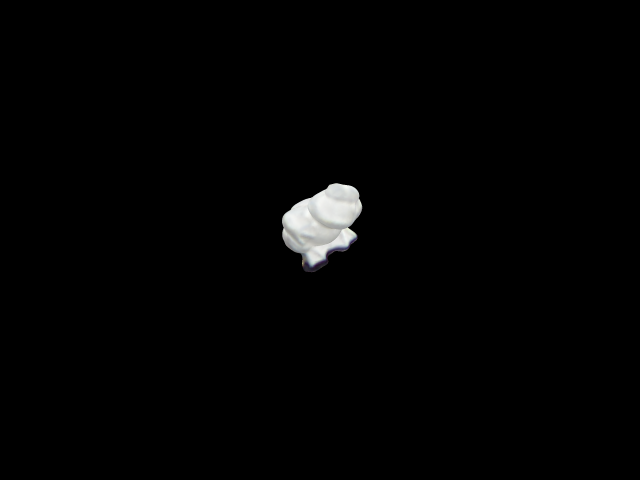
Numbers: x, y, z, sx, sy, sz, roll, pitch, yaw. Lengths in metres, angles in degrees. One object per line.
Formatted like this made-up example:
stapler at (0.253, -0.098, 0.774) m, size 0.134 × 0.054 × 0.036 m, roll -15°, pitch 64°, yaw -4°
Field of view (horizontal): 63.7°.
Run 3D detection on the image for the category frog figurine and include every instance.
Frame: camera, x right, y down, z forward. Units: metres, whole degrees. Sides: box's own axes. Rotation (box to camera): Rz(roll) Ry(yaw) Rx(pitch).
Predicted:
frog figurine at (0.003, -0.043, 0.850) m, size 0.138 × 0.125 × 0.155 m, roll -16°, pitch -38°, yaw -13°
